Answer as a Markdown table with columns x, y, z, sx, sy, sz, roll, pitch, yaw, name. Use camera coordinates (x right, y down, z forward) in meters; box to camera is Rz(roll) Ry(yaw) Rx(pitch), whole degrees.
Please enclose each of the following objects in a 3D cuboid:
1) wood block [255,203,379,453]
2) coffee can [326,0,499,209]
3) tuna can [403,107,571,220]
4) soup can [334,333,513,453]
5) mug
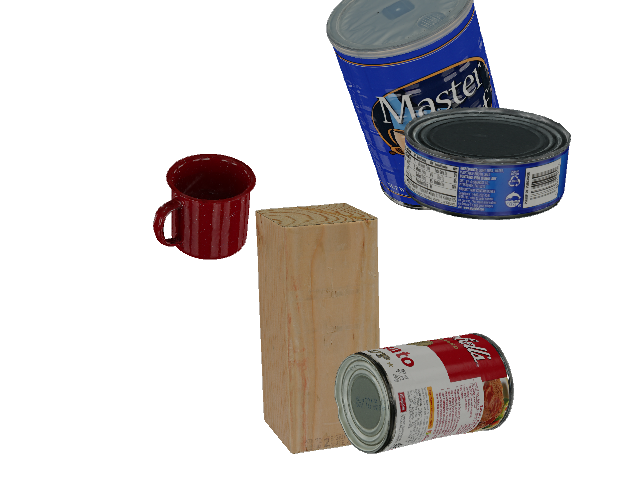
| x | y | z | sx | sy | sz | roll | pitch | yaw | name |
| --- | --- | --- | --- | --- | --- | --- | --- | --- | --- |
| -0.002 | 0.077 | 0.975 | 0.090 | 0.206 | 0.091 | -5 | 13 | -18 | wood block |
| 0.073 | -0.108 | 0.766 | 0.103 | 0.140 | 0.103 | -14 | 39 | 11 | coffee can |
| 0.086 | -0.042 | 0.560 | 0.086 | 0.034 | 0.086 | 0 | 24 | 0 | tuna can |
| 0.069 | 0.102 | 0.716 | 0.102 | 0.068 | 0.069 | -5 | 3 | -32 | soup can |
| -0.126 | -0.029 | 1.126 | 0.093 | 0.081 | 0.117 | 34 | 44 | 32 | mug |
